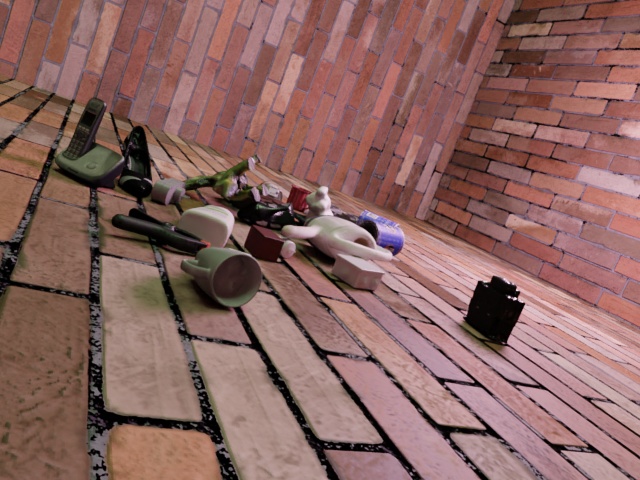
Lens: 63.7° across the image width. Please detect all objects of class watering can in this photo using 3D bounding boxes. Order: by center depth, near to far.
[{"bbox_3d":[0.024,-0.009,1.318,0.346,0.103,0.226,16,6,-30],"label":"watering can"}]

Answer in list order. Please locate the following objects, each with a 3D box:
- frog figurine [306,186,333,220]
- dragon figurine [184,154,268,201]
[{"bbox_3d":[0.005,-0.076,1.511,0.122,0.158,0.138,22,8,-3],"label":"frog figurine"},{"bbox_3d":[-0.286,-0.150,1.421,0.242,0.121,0.415,-9,11,14],"label":"dragon figurine"}]
